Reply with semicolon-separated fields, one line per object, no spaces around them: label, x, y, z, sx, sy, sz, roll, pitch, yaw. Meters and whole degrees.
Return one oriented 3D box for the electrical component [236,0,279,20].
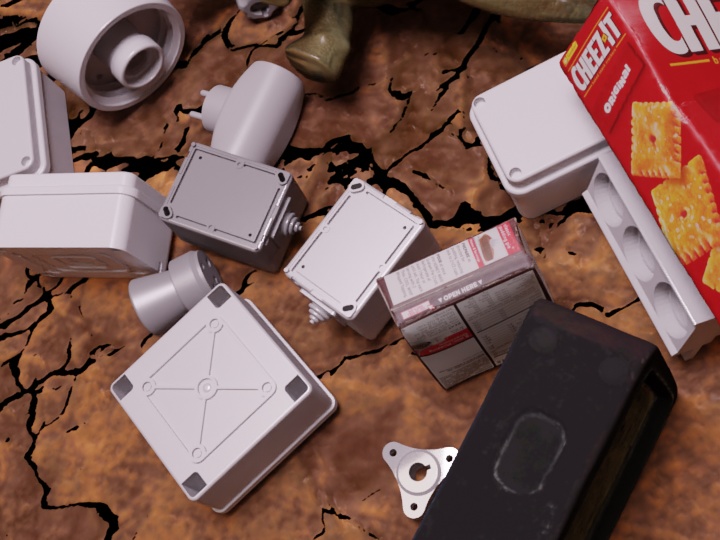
electrical component;-0.083;-0.231;0.850;0.035;0.035;0.061;-16;64;13

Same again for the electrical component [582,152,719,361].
electrical component;0.195;-0.018;0.655;0.063;0.078;0.121;-17;63;-12

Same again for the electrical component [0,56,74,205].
electrical component;-0.279;-0.104;0.856;0.078;0.057;0.113;-19;65;12

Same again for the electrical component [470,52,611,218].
electrical component;0.138;-0.096;0.709;0.113;0.057;0.078;-26;64;8

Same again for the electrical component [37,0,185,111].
electrical component;-0.184;-0.172;0.825;0.108;0.108;0.060;-46;69;-2

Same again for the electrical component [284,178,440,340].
electrical component;0.000;0.000;0.718;0.062;0.061;0.096;35;84;26

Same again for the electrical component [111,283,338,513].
electrical component;-0.091;0.085;0.719;0.109;0.056;0.108;-43;63;-1

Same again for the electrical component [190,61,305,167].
electrical component;-0.091;-0.116;0.804;0.079;0.043;0.077;19;76;24

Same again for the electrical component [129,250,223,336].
electrical component;-0.130;0.016;0.766;0.055;0.045;0.045;-26;64;8

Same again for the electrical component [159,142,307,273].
electrical component;-0.082;-0.041;0.766;0.096;0.061;0.061;19;77;16

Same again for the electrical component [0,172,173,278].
electrical component;-0.201;-0.032;0.791;0.113;0.078;0.057;0;73;19
